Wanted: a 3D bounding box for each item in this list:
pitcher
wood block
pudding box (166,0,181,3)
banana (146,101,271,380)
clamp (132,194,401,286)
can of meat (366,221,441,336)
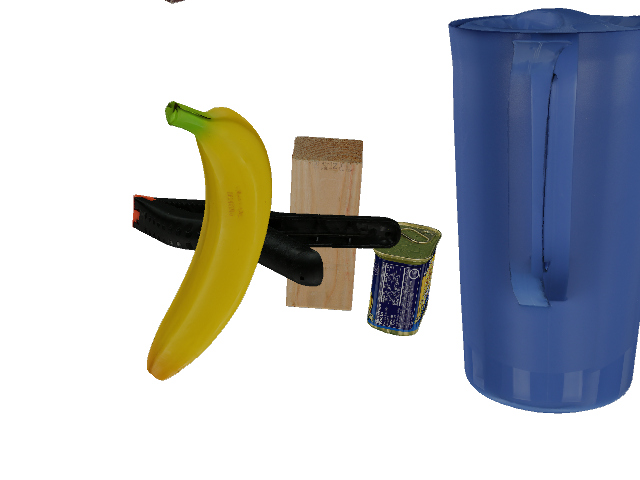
[{"bbox_3d":[0.142,-0.018,0.659,0.149,0.243,0.145,-9,17,-24],"label":"pitcher"},{"bbox_3d":[0.004,-0.023,1.393,0.090,0.206,0.091,4,25,0],"label":"wood block"},{"bbox_3d":[-0.116,-0.224,0.835,0.090,0.039,0.113,25,31,22],"label":"pudding box"},{"bbox_3d":[-0.063,-0.002,0.604,0.069,0.198,0.037,-9,41,-23],"label":"banana"},{"bbox_3d":[-0.057,-0.005,0.814,0.210,0.036,0.164,8,13,16],"label":"clamp"},{"bbox_3d":[0.082,0.038,1.067,0.057,0.084,0.102,10,21,12],"label":"can of meat"}]
